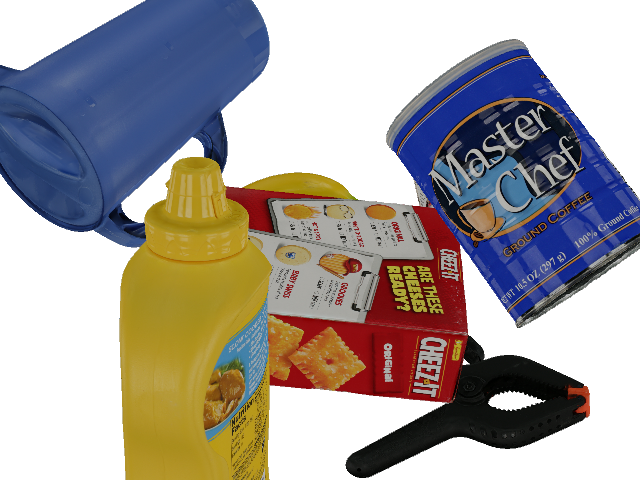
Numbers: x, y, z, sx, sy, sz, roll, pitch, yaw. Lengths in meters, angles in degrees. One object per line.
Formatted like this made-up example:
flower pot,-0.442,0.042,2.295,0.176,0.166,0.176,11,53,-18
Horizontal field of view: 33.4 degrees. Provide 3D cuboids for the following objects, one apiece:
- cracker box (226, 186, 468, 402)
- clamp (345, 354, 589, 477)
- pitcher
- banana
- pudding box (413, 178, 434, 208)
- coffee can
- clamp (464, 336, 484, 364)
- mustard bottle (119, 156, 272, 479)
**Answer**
cracker box,-0.006,0.035,0.786,0.213,0.072,0.164,6,33,0
clamp,0.125,0.147,0.931,0.210,0.036,0.164,3,44,19
pitcher,-0.145,-0.117,0.891,0.145,0.149,0.242,21,47,29
banana,-0.053,-0.028,1.058,0.198,0.069,0.037,-14,21,24
pudding box,0.124,-0.064,0.910,0.090,0.039,0.113,-3,43,-5
coffee can,0.120,-0.034,0.640,0.102,0.140,0.103,-32,-13,-8
clamp,0.115,0.081,1.178,0.120,0.171,0.039,5,-43,-5
mustard bottle,-0.051,0.058,0.449,0.058,0.192,0.096,9,25,15
